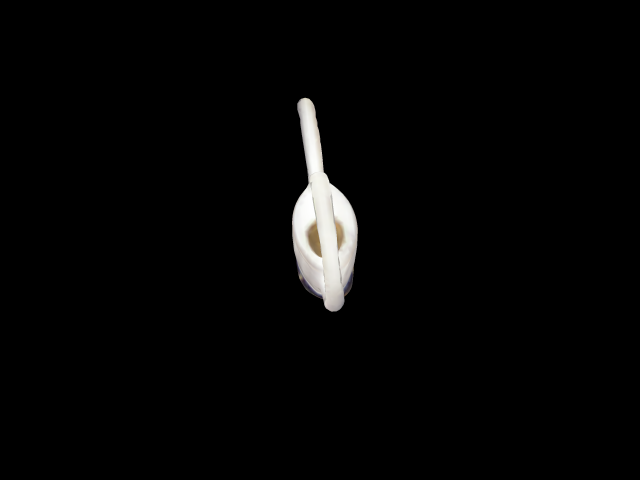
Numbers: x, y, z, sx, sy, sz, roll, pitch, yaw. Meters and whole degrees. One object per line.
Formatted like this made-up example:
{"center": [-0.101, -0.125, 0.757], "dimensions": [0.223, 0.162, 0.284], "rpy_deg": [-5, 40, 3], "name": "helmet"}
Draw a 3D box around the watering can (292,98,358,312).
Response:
{"center": [0.003, -0.043, 0.850], "dimensions": [0.104, 0.355, 0.220], "rpy_deg": [-6, -26, -3], "name": "watering can"}
